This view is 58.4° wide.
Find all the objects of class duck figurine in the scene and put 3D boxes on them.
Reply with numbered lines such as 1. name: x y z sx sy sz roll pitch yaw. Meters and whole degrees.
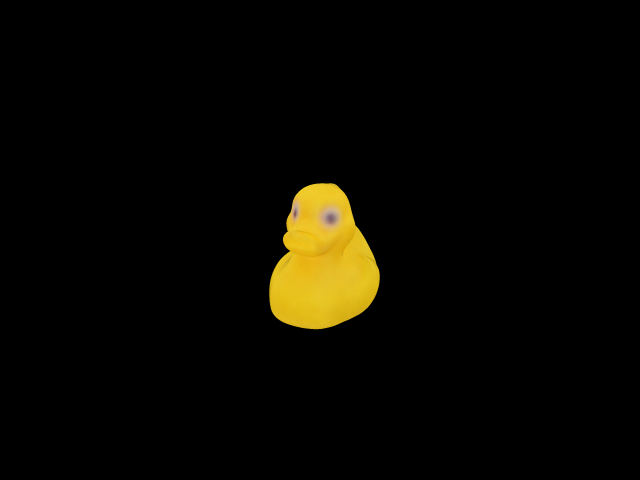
1. duck figurine: 0.004 0.001 0.400 0.077 0.086 0.105 9 24 22
